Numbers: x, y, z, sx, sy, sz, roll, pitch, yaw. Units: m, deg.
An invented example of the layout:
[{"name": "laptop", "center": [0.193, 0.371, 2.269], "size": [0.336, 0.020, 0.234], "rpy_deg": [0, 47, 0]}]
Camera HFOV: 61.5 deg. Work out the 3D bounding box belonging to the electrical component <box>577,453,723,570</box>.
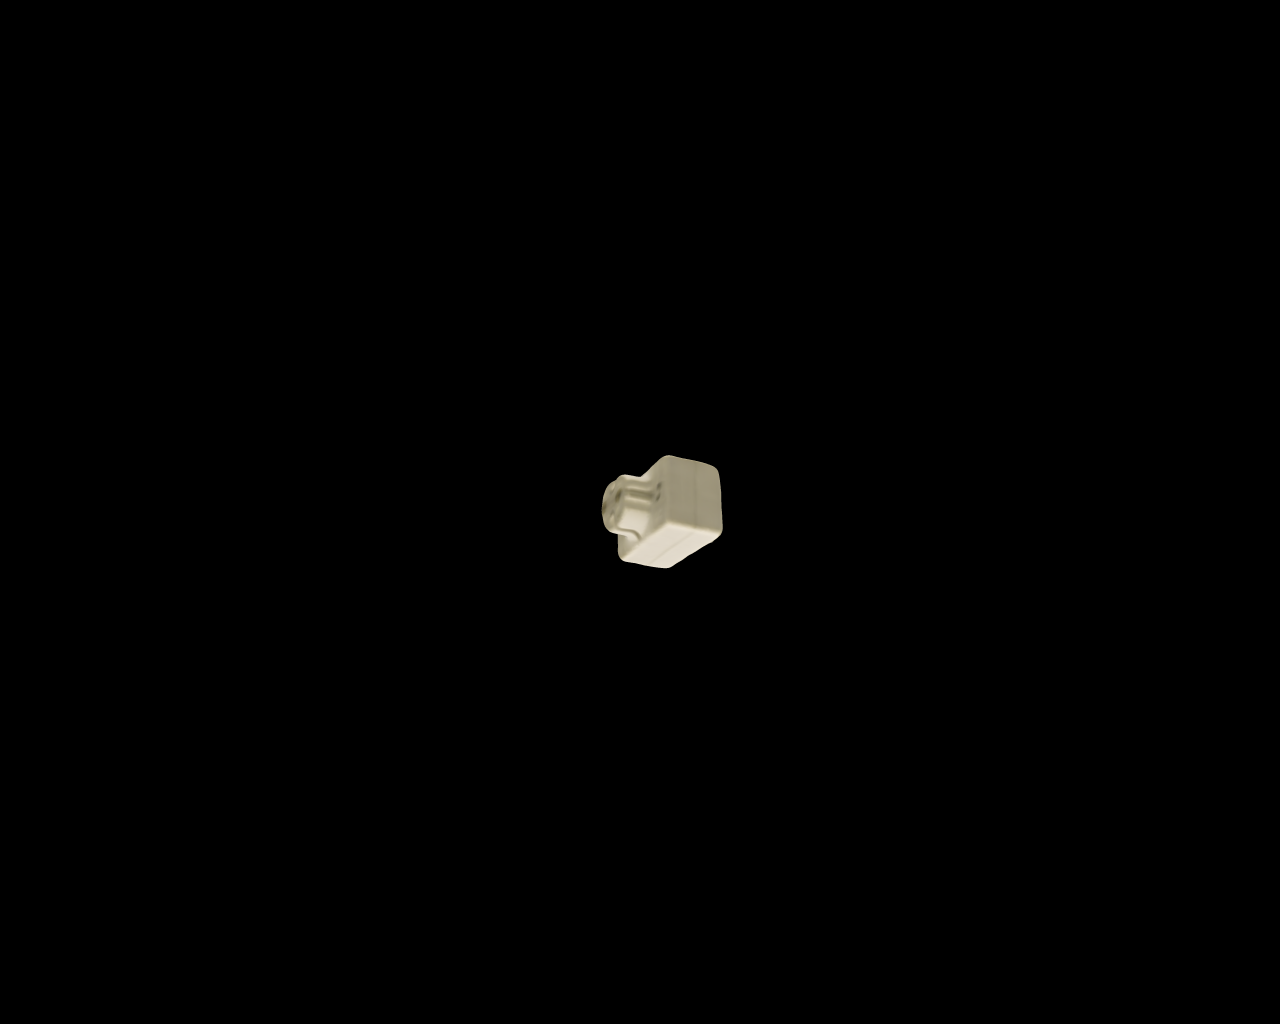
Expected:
[{"name": "electrical component", "center": [0.001, -0.003, 0.650], "size": [0.077, 0.047, 0.065], "rpy_deg": [12, -27, -25]}]
